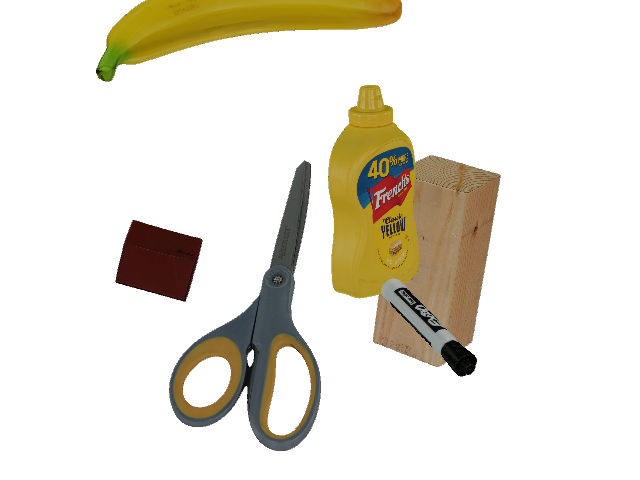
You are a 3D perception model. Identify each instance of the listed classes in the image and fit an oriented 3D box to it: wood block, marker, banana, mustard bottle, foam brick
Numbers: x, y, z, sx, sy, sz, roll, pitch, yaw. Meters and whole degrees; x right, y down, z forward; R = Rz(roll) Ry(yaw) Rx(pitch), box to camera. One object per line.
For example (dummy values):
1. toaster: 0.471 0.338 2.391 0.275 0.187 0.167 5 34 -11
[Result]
1. wood block: 0.128 0.022 1.190 0.090 0.206 0.090 19 25 28
2. marker: 0.081 0.065 0.805 0.020 0.020 0.121 0 27 -27
3. banana: -0.050 -0.137 0.666 0.197 0.070 0.037 -16 -35 -16
4. mustard bottle: 0.049 -0.049 0.995 0.096 0.192 0.058 -20 25 -40
5. foam brick: -0.169 0.021 1.117 0.078 0.051 0.053 16 29 -5

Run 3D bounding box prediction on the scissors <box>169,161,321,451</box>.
1. scissors: -0.044 0.035 0.645 0.096 0.202 0.016 -7 -36 1
